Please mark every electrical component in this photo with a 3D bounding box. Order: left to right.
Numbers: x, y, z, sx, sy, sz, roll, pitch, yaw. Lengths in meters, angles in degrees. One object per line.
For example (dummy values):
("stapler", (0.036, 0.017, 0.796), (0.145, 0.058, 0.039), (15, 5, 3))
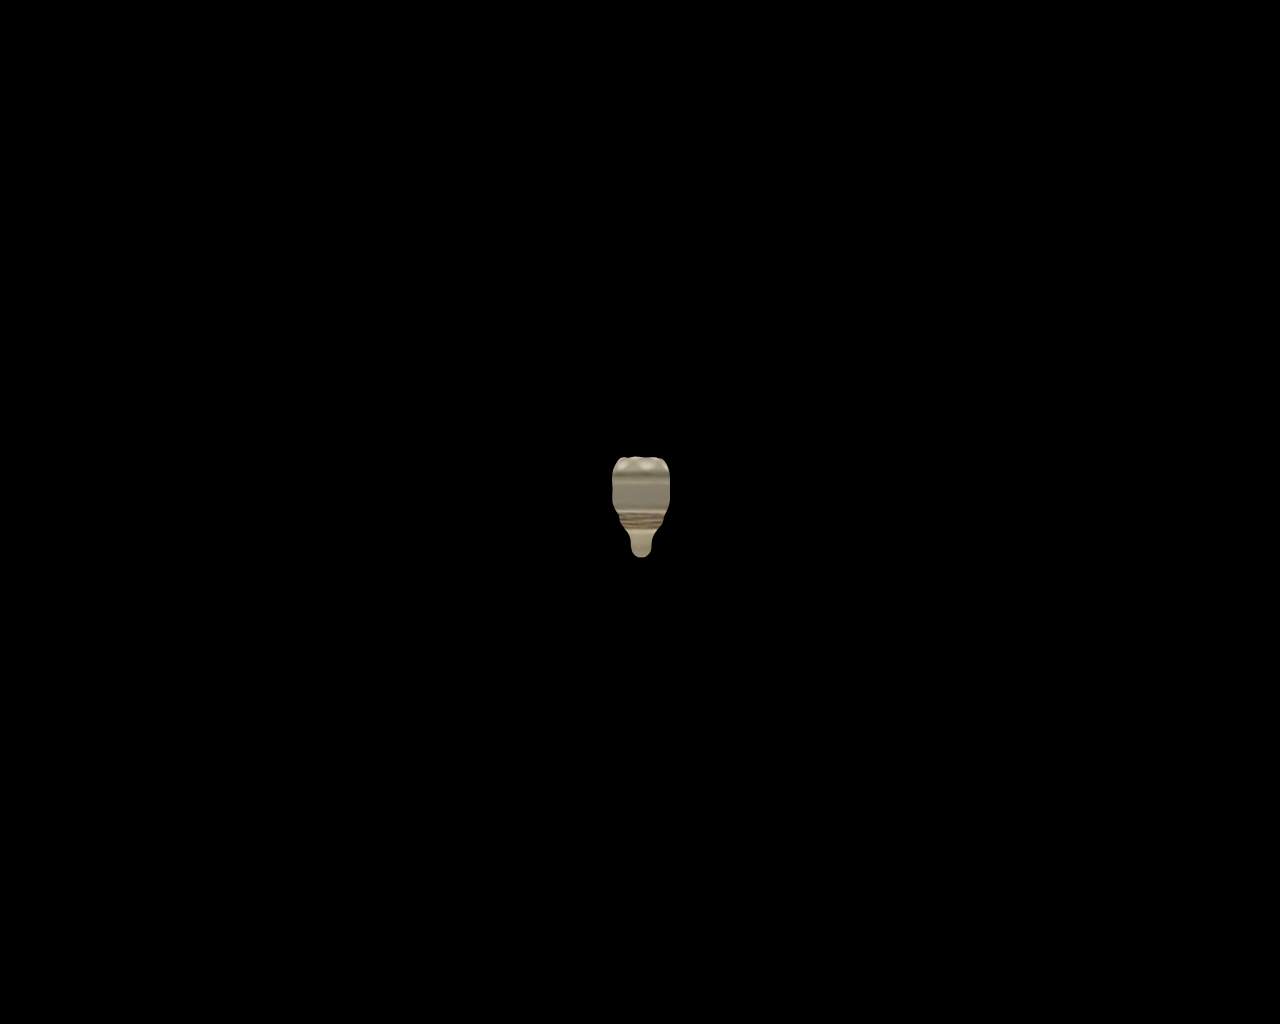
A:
("electrical component", (0.001, -0.003, 0.650), (0.035, 0.061, 0.035), (0, 0, 0))
